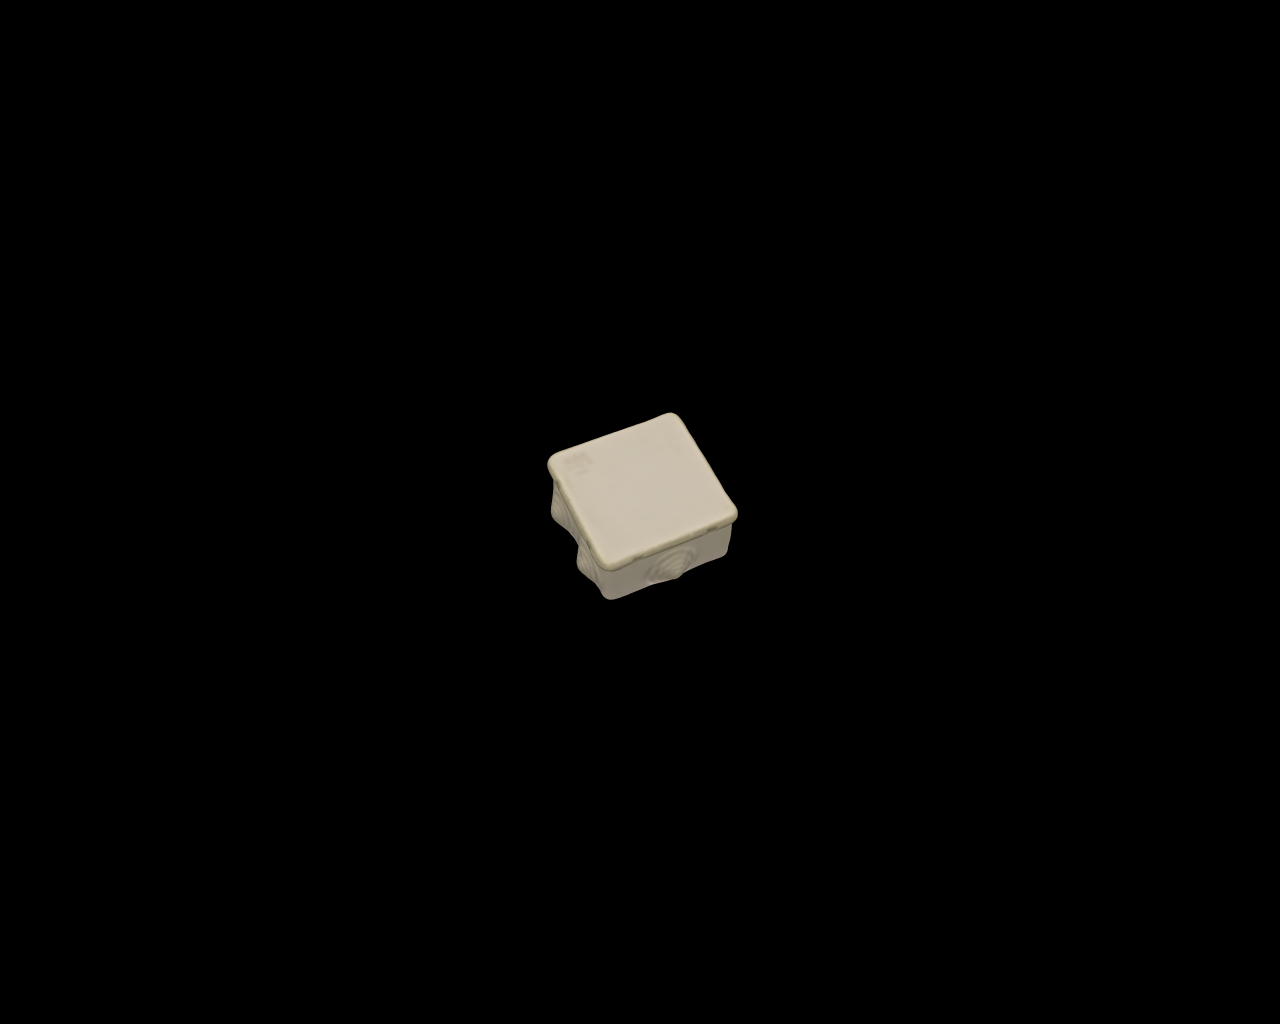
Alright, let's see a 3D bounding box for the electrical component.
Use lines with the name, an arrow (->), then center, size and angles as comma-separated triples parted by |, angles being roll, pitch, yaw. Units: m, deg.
electrical component -> 0.001, -0.003, 0.650 | 0.100, 0.100, 0.048 | -21, -32, -14
